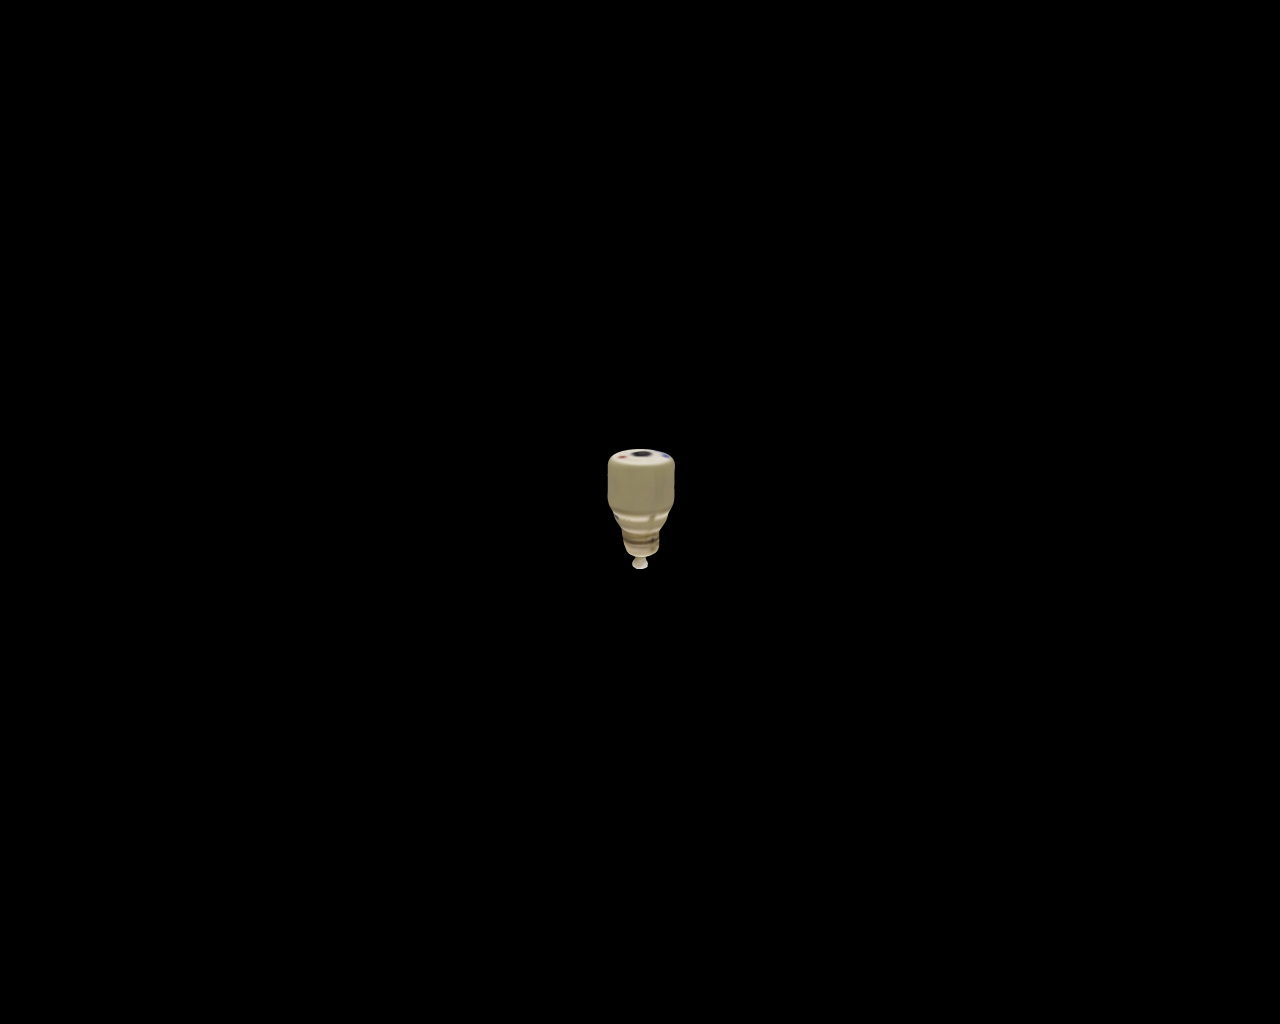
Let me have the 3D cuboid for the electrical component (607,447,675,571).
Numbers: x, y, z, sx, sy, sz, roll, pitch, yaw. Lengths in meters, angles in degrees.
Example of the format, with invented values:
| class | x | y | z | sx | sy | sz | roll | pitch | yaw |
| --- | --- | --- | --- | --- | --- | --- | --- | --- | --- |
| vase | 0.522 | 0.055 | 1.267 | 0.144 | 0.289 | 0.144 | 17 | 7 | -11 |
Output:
| class | x | y | z | sx | sy | sz | roll | pitch | yaw |
| --- | --- | --- | --- | --- | --- | --- | --- | --- | --- |
| electrical component | 0.001 | -0.003 | 0.650 | 0.040 | 0.078 | 0.040 | 0 | 18 | 0 |
